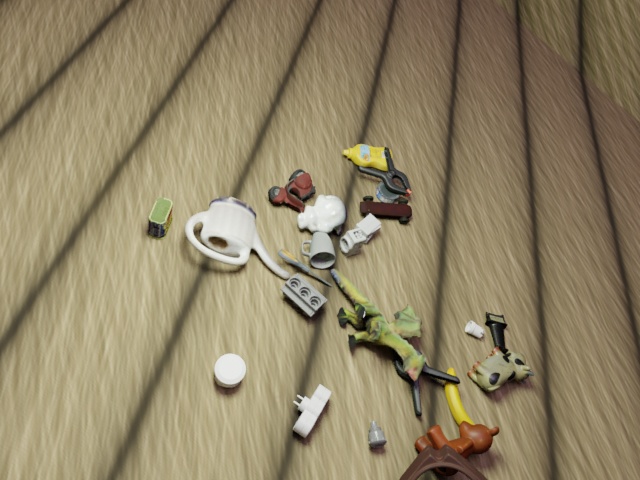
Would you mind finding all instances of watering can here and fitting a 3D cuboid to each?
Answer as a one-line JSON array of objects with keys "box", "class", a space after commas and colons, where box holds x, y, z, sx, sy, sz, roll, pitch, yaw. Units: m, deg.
[{"box": [-0.242, -0.009, 1.586, 0.346, 0.102, 0.230, 22, 48, -20], "class": "watering can"}]

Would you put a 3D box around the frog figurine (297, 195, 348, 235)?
[{"box": [0.005, -0.086, 1.711, 0.159, 0.121, 0.139, 6, 72, -29], "class": "frog figurine"}]

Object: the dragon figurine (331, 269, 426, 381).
[{"box": [0.193, 0.236, 1.554, 0.242, 0.119, 0.420, 8, 39, -27], "class": "dragon figurine"}]
